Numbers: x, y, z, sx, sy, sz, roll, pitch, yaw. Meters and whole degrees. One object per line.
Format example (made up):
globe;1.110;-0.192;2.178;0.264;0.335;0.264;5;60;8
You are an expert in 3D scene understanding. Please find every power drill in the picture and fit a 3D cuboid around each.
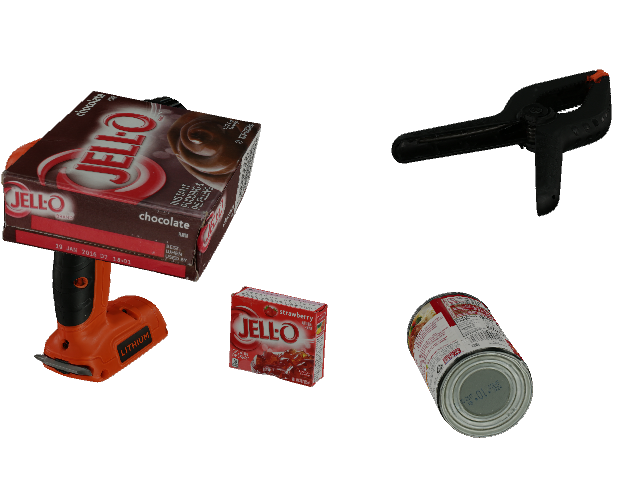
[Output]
power drill;-0.154;-0.005;0.789;0.057;0.188;0.184;11;24;26

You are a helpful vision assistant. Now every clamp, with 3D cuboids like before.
clamp;0.189;-0.090;0.909;0.209;0.036;0.165;-28;39;-26

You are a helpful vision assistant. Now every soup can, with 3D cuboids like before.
soup can;0.104;0.086;0.757;0.068;0.068;0.102;0;19;-7

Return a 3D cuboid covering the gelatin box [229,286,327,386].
gelatin box;-0.040;0.087;0.977;0.089;0.073;0.030;11;18;23

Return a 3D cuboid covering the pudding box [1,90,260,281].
pudding box;-0.084;-0.029;0.497;0.090;0.039;0.113;12;26;4
